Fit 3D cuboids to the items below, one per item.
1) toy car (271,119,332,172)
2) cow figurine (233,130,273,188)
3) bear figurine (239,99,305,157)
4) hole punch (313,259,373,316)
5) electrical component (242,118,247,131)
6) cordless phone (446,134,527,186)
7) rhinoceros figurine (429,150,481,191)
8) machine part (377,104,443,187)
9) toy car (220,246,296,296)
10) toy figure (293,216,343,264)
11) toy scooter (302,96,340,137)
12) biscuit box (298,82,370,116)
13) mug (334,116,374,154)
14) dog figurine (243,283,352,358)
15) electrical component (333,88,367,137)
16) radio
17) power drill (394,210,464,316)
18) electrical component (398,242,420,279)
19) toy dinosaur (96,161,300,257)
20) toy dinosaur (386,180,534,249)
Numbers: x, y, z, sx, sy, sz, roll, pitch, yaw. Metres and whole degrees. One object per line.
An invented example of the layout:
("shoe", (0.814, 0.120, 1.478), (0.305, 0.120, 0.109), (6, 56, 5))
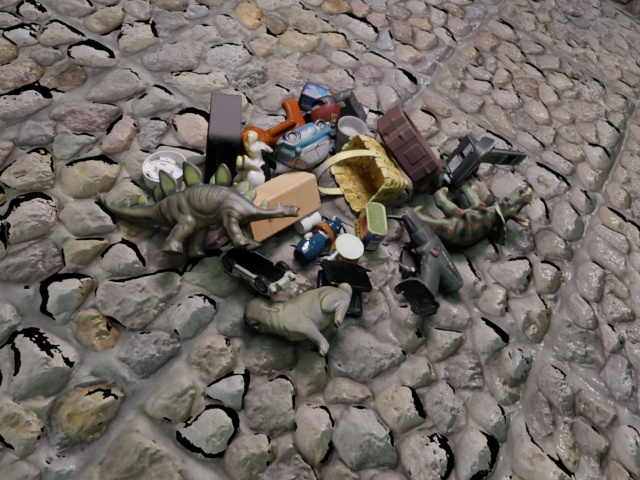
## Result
("toy car", (-0.033, -0.222, 1.323), (0.162, 0.109, 0.103), (-28, 85, -22))
("cow figurine", (-0.152, -0.177, 1.302), (0.098, 0.167, 0.068), (6, 12, -27))
("bear figurine", (-0.137, -0.275, 1.394), (0.196, 0.120, 0.132), (-13, 58, -19))
("hole punch", (0.050, 0.108, 1.226), (0.142, 0.092, 0.116), (7, 29, -11))
("electrical component", (-0.223, -0.293, 1.432), (0.063, 0.021, 0.094), (43, 54, 11))
("cordless phone", (0.452, -0.208, 1.452), (0.184, 0.146, 0.089), (4, 55, -23))
("rhinoceros figurine", (0.383, -0.199, 1.549), (0.190, 0.073, 0.112), (-26, 79, -33))
("machine part", (0.239, -0.254, 1.451), (0.201, 0.087, 0.201), (49, 20, -18))
("toy car", (-0.137, 0.062, 1.155), (0.202, 0.056, 0.073), (26, 47, 38))
("toy figure", (-0.002, -0.005, 1.286), (0.058, 0.064, 0.154), (31, 52, 21))
("toy scooter", (-0.004, -0.293, 1.430), (0.075, 0.184, 0.135), (-6, 84, -34))
("biscuit box", (0.038, -0.383, 1.556), (0.203, 0.062, 0.059), (22, 54, -3))
("mug", (0.087, -0.271, 1.468), (0.109, 0.107, 0.081), (5, 55, -14))
("dog figurine", (-0.047, 0.136, 1.121), (0.191, 0.121, 0.172), (28, 73, 1))
("electrical component", (0.063, -0.344, 1.493), (0.115, 0.134, 0.058), (-7, 44, 29))
("radio", (-0.228, -0.217, 1.251), (0.073, 0.229, 0.131), (3, 60, -12))
("power drill", (0.241, 0.063, 1.266), (0.232, 0.086, 0.207), (50, 35, -14))
("electrical component", (0.226, 0.054, 1.335), (0.078, 0.045, 0.102), (20, 53, -3))
("toy dinosaur", (-0.273, -0.062, 1.152), (0.472, 0.105, 0.198), (-4, 79, 10))
("toy dinosaur", (0.374, -0.042, 1.413), (0.405, 0.131, 0.192), (-21, 65, -23))
